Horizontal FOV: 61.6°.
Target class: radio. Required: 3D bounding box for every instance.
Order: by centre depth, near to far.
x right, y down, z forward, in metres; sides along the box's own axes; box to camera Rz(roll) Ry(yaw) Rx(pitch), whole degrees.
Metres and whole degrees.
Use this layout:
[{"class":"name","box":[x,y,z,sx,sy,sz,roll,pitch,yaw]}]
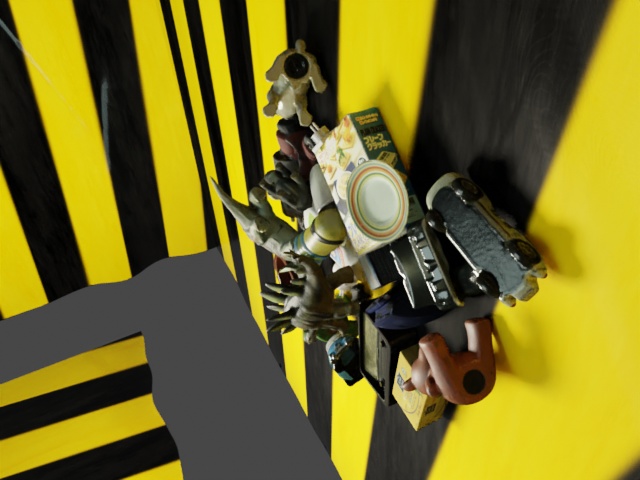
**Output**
[{"class":"radio","box":[0.143,0.242,1.158,0.131,0.073,0.229,51,154,47]}]

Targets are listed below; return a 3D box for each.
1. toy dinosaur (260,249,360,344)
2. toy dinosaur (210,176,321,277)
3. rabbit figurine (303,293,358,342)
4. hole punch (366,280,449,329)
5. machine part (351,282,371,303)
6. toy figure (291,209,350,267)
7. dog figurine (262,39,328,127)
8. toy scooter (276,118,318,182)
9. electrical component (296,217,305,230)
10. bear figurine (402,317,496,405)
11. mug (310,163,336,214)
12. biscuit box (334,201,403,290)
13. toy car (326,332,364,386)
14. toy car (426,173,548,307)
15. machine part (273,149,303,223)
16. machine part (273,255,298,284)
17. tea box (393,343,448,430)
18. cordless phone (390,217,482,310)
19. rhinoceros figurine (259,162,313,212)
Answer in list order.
[{"class":"toy dinosaur","box":[-0.020,0.128,1.114,0.470,0.199,0.105,99,158,-57]},{"class":"toy dinosaur","box":[-0.122,-0.015,1.389,0.405,0.131,0.192,39,148,-2]},{"class":"rabbit figurine","box":[0.017,0.210,1.423,0.121,0.159,0.170,63,179,-10]},{"class":"hole punch","box":[0.152,0.118,0.943,0.092,0.116,0.142,58,161,9]},{"class":"machine part","box":[0.105,0.168,1.257,0.084,0.039,0.139,-28,81,67]},{"class":"toy figure","box":[-0.002,0.000,1.141,0.180,0.089,0.082,-34,70,44]},{"class":"dog figurine","box":[-0.060,-0.332,1.129,0.191,0.121,0.172,-104,38,-67]},{"class":"toy scooter","box":[-0.039,-0.198,1.228,0.184,0.075,0.135,42,149,47]},{"class":"electrical component","box":[-0.047,-0.060,1.485,0.094,0.021,0.063,64,162,17]},{"class":"bear figurine","box":[0.201,0.196,0.874,0.196,0.120,0.132,163,91,-78]},{"class":"mug","box":[0.019,-0.116,1.136,0.109,0.081,0.107,112,141,-60]},{"class":"biscuit box","box":[0.096,-0.008,1.045,0.059,0.063,0.202,132,117,-71]},{"class":"toy car","box":[0.064,0.275,1.297,0.103,0.109,0.161,40,177,41]},{"class":"toy car","box":[0.209,-0.005,0.693,0.073,0.056,0.202,-55,52,31]},{"class":"machine part","box":[-0.070,-0.145,1.372,0.079,0.079,0.242,49,152,49]},{"class":"machine part","box":[-0.063,0.117,1.625,0.201,0.087,0.201,63,160,20]},{"class":"tea box","box":[0.199,0.284,1.047,0.098,0.068,0.169,55,158,39]},{"class":"cordless phone","box":[0.197,0.023,0.782,0.184,0.089,0.146,-37,72,60]},{"class":"rhinoceros figurine","box":[-0.076,-0.120,1.242,0.112,0.073,0.190,38,176,-33]}]
